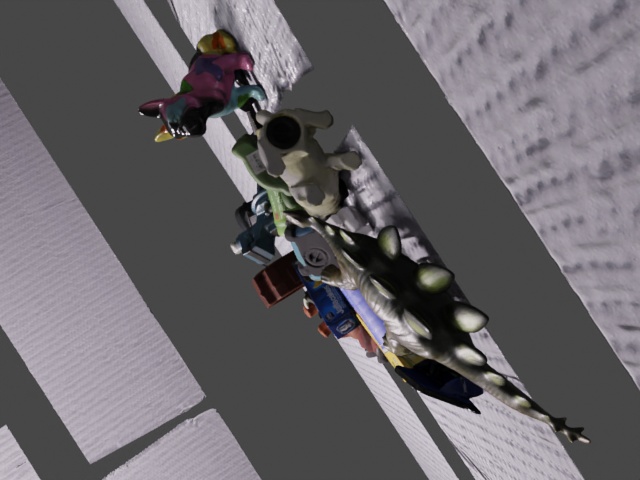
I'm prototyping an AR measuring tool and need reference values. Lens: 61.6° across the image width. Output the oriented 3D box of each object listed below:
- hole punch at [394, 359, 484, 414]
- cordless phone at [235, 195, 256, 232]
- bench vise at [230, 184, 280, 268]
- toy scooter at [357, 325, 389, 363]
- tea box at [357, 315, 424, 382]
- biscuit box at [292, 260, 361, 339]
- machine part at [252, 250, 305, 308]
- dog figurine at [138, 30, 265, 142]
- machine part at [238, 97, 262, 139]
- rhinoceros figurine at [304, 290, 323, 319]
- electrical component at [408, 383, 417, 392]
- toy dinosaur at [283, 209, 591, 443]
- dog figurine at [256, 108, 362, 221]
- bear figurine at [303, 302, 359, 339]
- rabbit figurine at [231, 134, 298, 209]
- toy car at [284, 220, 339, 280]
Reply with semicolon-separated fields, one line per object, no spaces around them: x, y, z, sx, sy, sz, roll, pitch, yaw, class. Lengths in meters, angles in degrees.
0.203;0.210;0.879;0.115;0.092;0.142;28;176;-20;hole punch
-0.166;-0.086;1.428;0.184;0.147;0.088;35;149;56;cordless phone
-0.124;-0.069;1.262;0.129;0.223;0.241;21;-137;-33;bench vise
0.118;0.196;1.194;0.184;0.075;0.135;107;143;-84;toy scooter
0.146;0.186;1.057;0.170;0.068;0.098;54;170;21;tea box
0.011;0.110;1.125;0.203;0.059;0.062;57;180;44;biscuit box
-0.067;0.082;1.340;0.087;0.201;0.201;57;170;6;machine part
-0.225;-0.269;0.970;0.192;0.219;0.108;49;164;31;dog figurine
-0.131;-0.238;1.131;0.084;0.039;0.138;55;172;40;machine part
0.029;0.144;1.297;0.190;0.073;0.112;17;118;54;rhinoceros figurine
0.211;0.289;1.131;0.119;0.048;0.074;54;170;20;electrical component
0.130;0.096;0.714;0.472;0.105;0.198;38;168;12;toy dinosaur
-0.030;-0.111;0.827;0.172;0.121;0.190;56;170;3;dog figurine
0.056;0.212;1.388;0.120;0.132;0.196;55;177;-27;bear figurine
-0.062;-0.146;0.979;0.159;0.121;0.170;51;-171;-11;rabbit figurine
-0.002;-0.003;1.065;0.161;0.109;0.103;60;-156;-30;toy car
